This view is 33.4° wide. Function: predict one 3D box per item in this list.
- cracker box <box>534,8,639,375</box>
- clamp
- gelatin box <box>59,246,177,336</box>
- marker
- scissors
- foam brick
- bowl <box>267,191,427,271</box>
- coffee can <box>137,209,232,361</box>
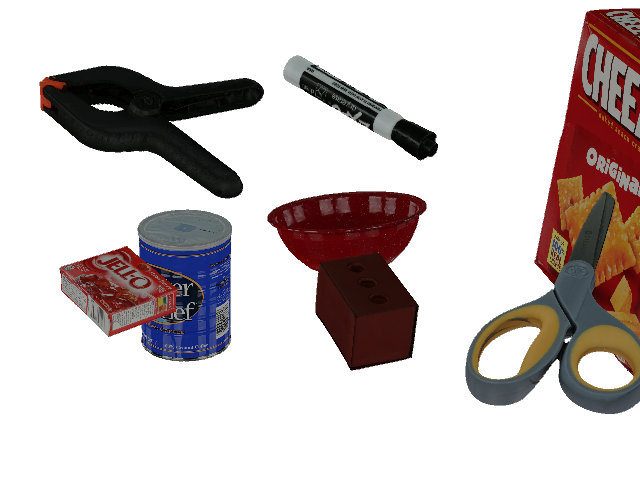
[{"bbox_3d":[0.229,-0.034,0.746,0.072,0.214,0.164,-6,33,-16],"label":"cracker box"},{"bbox_3d":[-0.125,-0.101,0.821,0.171,0.039,0.120,20,43,0],"label":"clamp"},{"bbox_3d":[-0.186,0.044,0.980,0.073,0.030,0.089,-19,40,-36],"label":"gelatin box"},{"bbox_3d":[0.025,-0.084,0.674,0.121,0.020,0.020,34,18,29],"label":"marker"},{"bbox_3d":[0.151,0.030,0.567,0.096,0.016,0.201,19,40,34],"label":"scissors"},{"bbox_3d":[0.034,0.053,0.814,0.053,0.051,0.078,-10,34,-19],"label":"foam brick"},{"bbox_3d":[0.029,-0.006,1.080,0.162,0.055,0.162,-5,15,1],"label":"bowl"},{"bbox_3d":[-0.150,0.049,1.189,0.103,0.140,0.103,2,23,-1],"label":"coffee can"}]
